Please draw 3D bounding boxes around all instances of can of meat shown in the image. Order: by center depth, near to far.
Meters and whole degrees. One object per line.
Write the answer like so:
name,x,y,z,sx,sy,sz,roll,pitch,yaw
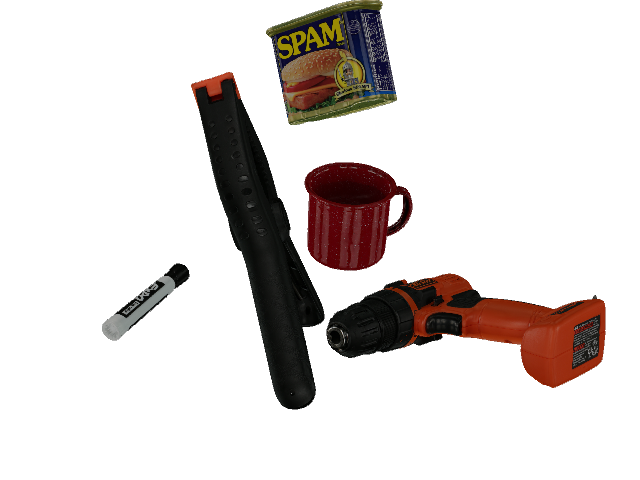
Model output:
can of meat,0.010,-0.149,0.904,0.102,0.084,0.057,-10,2,36

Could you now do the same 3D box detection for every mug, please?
mug,0.039,-0.025,1.095,0.117,0.081,0.093,-11,35,-21

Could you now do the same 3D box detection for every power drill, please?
power drill,0.122,0.071,0.872,0.188,0.057,0.184,10,16,38

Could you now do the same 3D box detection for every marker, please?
marker,-0.154,0.053,0.962,0.020,0.020,0.121,0,25,28

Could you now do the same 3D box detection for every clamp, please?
clamp,-0.038,-0.007,0.713,0.036,0.210,0.164,-17,6,6
